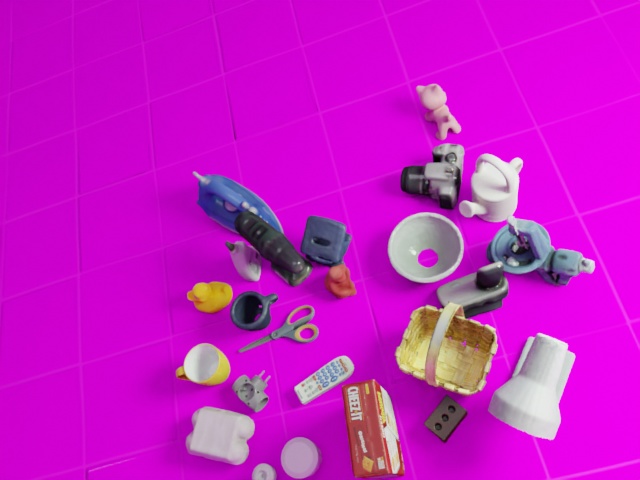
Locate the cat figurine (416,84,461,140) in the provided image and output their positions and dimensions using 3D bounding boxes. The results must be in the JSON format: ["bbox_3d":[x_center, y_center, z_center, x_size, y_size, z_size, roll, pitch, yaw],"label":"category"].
[{"bbox_3d":[0.288,-0.327,1.400,0.067,0.118,0.127,-29,63,3],"label":"cat figurine"}]

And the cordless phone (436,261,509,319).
[{"bbox_3d":[0.312,0.091,1.178,0.147,0.185,0.094,-23,63,6],"label":"cordless phone"}]

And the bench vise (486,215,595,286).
[{"bbox_3d":[0.443,0.007,1.156,0.207,0.220,0.121,-1,67,16],"label":"bench vise"}]

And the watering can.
[{"bbox_3d":[0.375,-0.115,1.242,0.100,0.194,0.173,19,74,23],"label":"watering can"}]

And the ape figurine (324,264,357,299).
[{"bbox_3d":[0.042,0.089,1.310,0.076,0.092,0.078,11,71,20],"label":"ape figurine"}]

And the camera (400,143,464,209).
[{"bbox_3d":[0.262,-0.158,1.346,0.136,0.101,0.143,6,70,19],"label":"camera"}]

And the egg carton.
[{"bbox_3d":[-0.218,0.427,1.254,0.150,0.069,0.107,5,69,18],"label":"egg carton"}]

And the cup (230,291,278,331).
[{"bbox_3d":[-0.139,0.166,1.328,0.118,0.095,0.091,-31,63,2],"label":"cup"}]

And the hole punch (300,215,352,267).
[{"bbox_3d":[0.012,0.005,1.354,0.108,0.091,0.101,15,73,22],"label":"hole punch"}]

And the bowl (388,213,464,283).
[{"bbox_3d":[0.239,0.027,1.289,0.167,0.075,0.167,-6,66,14],"label":"bowl"}]

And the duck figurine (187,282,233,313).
[{"bbox_3d":[-0.270,0.130,1.386,0.104,0.086,0.077,-16,64,10],"label":"duck figurine"}]

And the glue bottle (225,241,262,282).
[{"bbox_3d":[-0.184,0.038,1.351,0.037,0.173,0.078,0,68,16],"label":"glue bottle"}]

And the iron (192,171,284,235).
[{"bbox_3d":[-0.207,-0.090,1.430,0.257,0.142,0.119,29,78,25],"label":"iron"}]

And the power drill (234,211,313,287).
[{"bbox_3d":[-0.092,0.029,1.308,0.229,0.209,0.076,38,82,26],"label":"power drill"}]

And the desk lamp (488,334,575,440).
[{"bbox_3d":[0.399,0.265,1.063,0.117,0.214,0.203,20,75,23],"label":"desk lamp"}]
